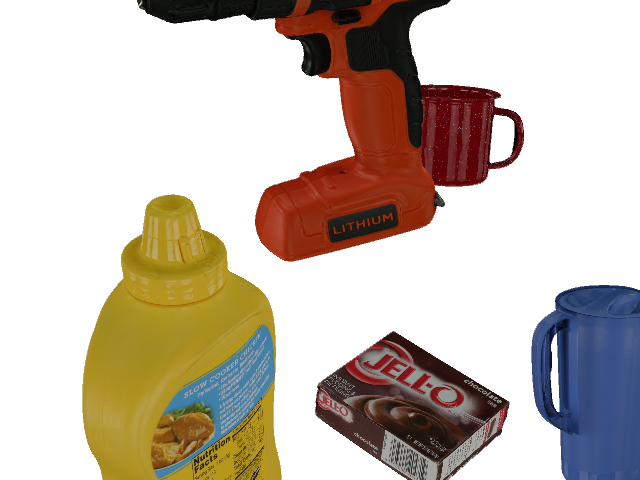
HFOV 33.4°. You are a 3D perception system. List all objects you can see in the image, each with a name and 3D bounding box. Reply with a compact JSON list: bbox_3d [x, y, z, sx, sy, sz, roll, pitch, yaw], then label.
[{"bbox_3d":[-0.056,0.069,0.449,0.058,0.192,0.096,20,36,30],"label":"mustard bottle"},{"bbox_3d":[0.066,0.123,0.782,0.114,0.039,0.089,32,43,29],"label":"pudding box"},{"bbox_3d":[-0.002,-0.083,0.569,0.184,0.188,0.057,-13,35,-17],"label":"power drill"},{"bbox_3d":[0.128,-0.096,0.979,0.117,0.081,0.093,6,16,13],"label":"mug"},{"bbox_3d":[0.343,0.184,1.305,0.149,0.243,0.144,4,15,22],"label":"pitcher"}]
